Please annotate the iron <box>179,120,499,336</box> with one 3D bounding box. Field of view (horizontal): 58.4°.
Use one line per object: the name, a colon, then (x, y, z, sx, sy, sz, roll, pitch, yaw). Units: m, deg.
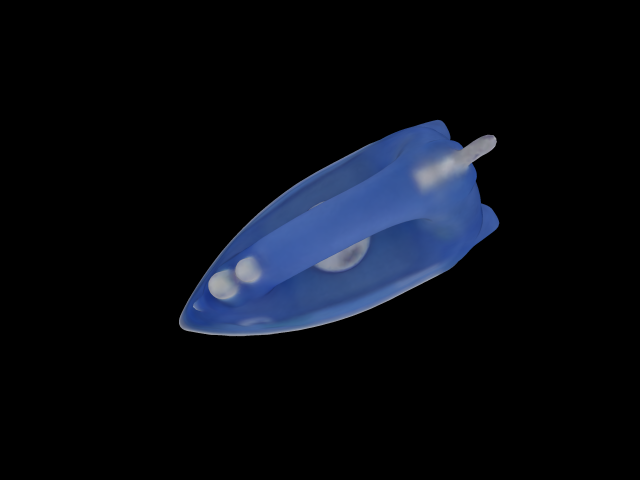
iron: (0.004, 0.001, 0.400, 0.258, 0.141, 0.118, -28, 83, -4)
